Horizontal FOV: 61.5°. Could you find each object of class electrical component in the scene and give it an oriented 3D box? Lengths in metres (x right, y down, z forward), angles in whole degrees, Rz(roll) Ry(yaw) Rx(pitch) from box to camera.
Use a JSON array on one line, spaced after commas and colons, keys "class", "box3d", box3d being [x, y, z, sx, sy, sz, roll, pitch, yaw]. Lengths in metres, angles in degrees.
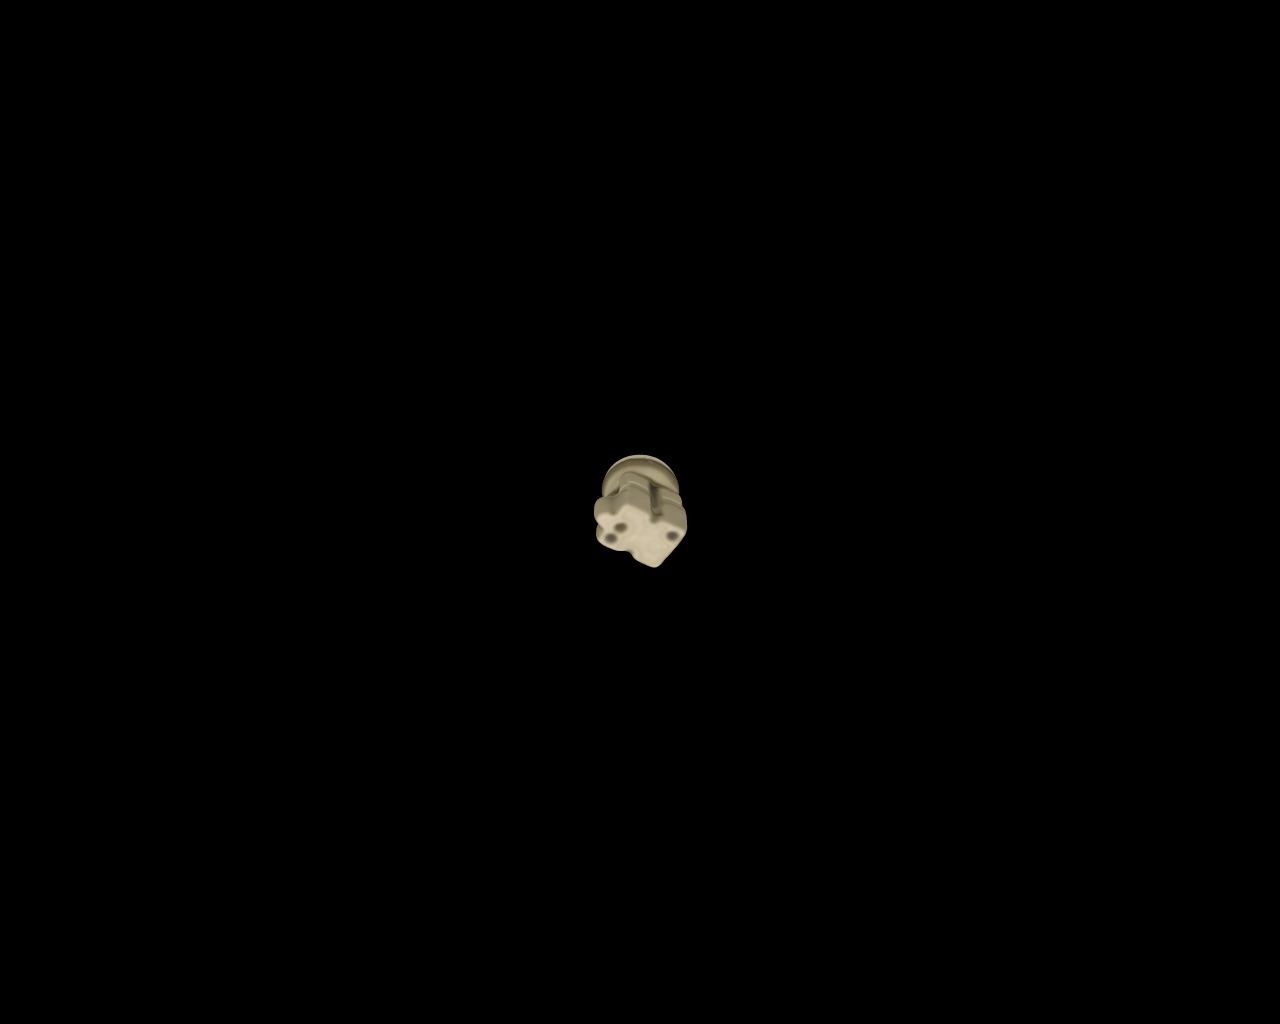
[{"class": "electrical component", "box3d": [0.001, -0.003, 0.650, 0.066, 0.048, 0.055, 27, 33, -19]}]
